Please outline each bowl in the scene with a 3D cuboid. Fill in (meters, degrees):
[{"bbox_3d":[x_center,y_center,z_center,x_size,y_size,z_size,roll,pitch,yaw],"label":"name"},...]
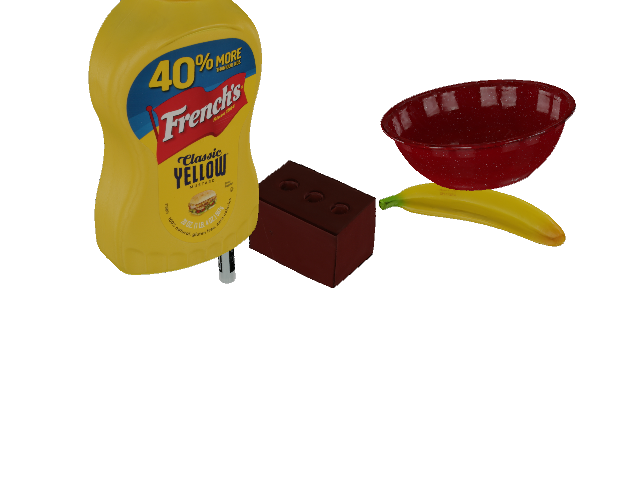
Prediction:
[{"bbox_3d":[0.134,-0.085,0.901,0.162,0.055,0.162,-8,25,4],"label":"bowl"}]

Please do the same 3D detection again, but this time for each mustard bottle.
[{"bbox_3d":[-0.077,-0.078,0.576,0.096,0.192,0.058,-19,40,-31],"label":"mustard bottle"}]

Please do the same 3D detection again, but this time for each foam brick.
[{"bbox_3d":[-0.006,-0.012,0.762,0.078,0.051,0.052,25,43,24],"label":"foam brick"}]

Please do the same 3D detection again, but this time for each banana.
[{"bbox_3d":[0.164,-0.029,1.117,0.198,0.037,0.069,11,39,23],"label":"banana"}]

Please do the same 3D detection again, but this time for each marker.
[{"bbox_3d":[-0.105,-0.003,1.175,0.020,0.121,0.020,1,40,-1],"label":"marker"}]
